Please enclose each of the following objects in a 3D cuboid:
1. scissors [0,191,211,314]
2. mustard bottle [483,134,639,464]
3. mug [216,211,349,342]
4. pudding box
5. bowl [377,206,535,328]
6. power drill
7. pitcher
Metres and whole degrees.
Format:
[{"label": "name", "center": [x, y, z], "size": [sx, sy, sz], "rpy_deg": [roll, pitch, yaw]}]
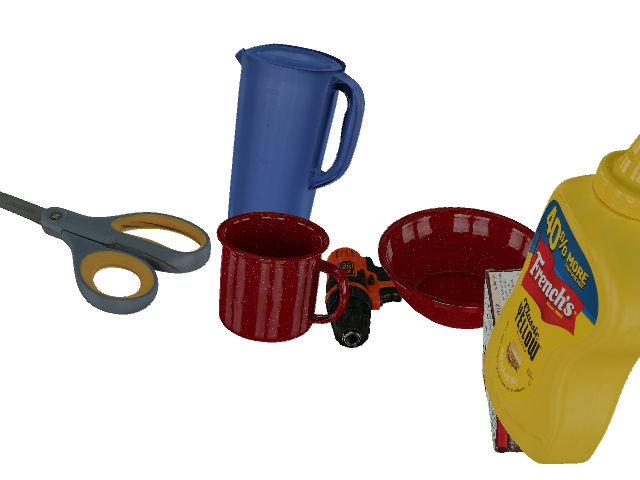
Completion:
[{"label": "scissors", "center": [-0.172, 0.001, 0.690], "size": [0.202, 0.016, 0.096], "rpy_deg": [9, 41, 11]}, {"label": "mustard bottle", "center": [0.140, 0.024, 0.557], "size": [0.058, 0.192, 0.096], "rpy_deg": [2, 42, -13]}, {"label": "mug", "center": [-0.031, 0.034, 0.886], "size": [0.117, 0.081, 0.093], "rpy_deg": [14, 26, 17]}, {"label": "pudding box", "center": [0.137, 0.082, 0.757], "size": [0.039, 0.090, 0.113], "rpy_deg": [-1, 25, 4]}, {"label": "bowl", "center": [0.132, 0.033, 0.995], "size": [0.162, 0.055, 0.162], "rpy_deg": [1, 35, -1]}, {"label": "power drill", "center": [0.098, 0.061, 1.220], "size": [0.187, 0.057, 0.184], "rpy_deg": [-1, 29, -1]}, {"label": "pitcher", "center": [-0.043, -0.123, 1.374], "size": [0.144, 0.243, 0.149], "rpy_deg": [2, 23, -19]}]
